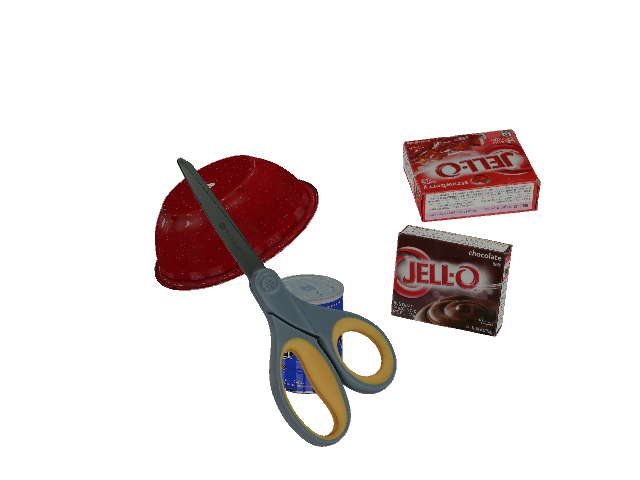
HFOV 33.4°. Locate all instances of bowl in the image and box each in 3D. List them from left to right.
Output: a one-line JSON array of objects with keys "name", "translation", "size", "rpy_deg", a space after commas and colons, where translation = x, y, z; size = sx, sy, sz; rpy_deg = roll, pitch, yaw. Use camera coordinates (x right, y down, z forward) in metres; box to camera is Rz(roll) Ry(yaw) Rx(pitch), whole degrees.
[{"name": "bowl", "translation": [-0.085, -0.027, 0.931], "size": [0.162, 0.055, 0.162], "rpy_deg": [-22, 27, 12]}]

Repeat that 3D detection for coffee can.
[{"name": "coffee can", "translation": [-0.018, 0.130, 1.502], "size": [0.103, 0.140, 0.103], "rpy_deg": [0, 19, 0]}]

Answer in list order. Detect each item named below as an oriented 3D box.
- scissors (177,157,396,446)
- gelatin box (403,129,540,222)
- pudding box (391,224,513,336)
[{"name": "scissors", "translation": [-0.016, 0.030, 0.682], "size": [0.096, 0.202, 0.016], "rpy_deg": [-17, -7, -28]}, {"name": "gelatin box", "translation": [0.111, -0.050, 0.798], "size": [0.089, 0.030, 0.073], "rpy_deg": [-7, 37, -3]}, {"name": "pudding box", "translation": [0.131, 0.039, 1.071], "size": [0.114, 0.090, 0.039], "rpy_deg": [10, 22, 17]}]
